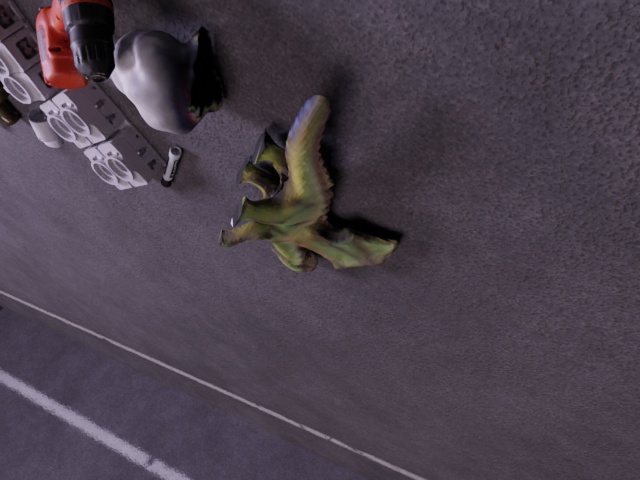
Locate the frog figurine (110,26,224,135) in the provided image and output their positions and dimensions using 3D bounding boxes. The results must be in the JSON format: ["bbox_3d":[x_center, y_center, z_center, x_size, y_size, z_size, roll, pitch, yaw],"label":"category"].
[{"bbox_3d":[-0.212,-0.198,0.635,0.159,0.124,0.135,9,162,14],"label":"frog figurine"}]

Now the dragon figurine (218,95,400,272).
[{"bbox_3d":[0.002,-0.036,0.717,0.241,0.124,0.405,23,154,-19],"label":"dragon figurine"}]
